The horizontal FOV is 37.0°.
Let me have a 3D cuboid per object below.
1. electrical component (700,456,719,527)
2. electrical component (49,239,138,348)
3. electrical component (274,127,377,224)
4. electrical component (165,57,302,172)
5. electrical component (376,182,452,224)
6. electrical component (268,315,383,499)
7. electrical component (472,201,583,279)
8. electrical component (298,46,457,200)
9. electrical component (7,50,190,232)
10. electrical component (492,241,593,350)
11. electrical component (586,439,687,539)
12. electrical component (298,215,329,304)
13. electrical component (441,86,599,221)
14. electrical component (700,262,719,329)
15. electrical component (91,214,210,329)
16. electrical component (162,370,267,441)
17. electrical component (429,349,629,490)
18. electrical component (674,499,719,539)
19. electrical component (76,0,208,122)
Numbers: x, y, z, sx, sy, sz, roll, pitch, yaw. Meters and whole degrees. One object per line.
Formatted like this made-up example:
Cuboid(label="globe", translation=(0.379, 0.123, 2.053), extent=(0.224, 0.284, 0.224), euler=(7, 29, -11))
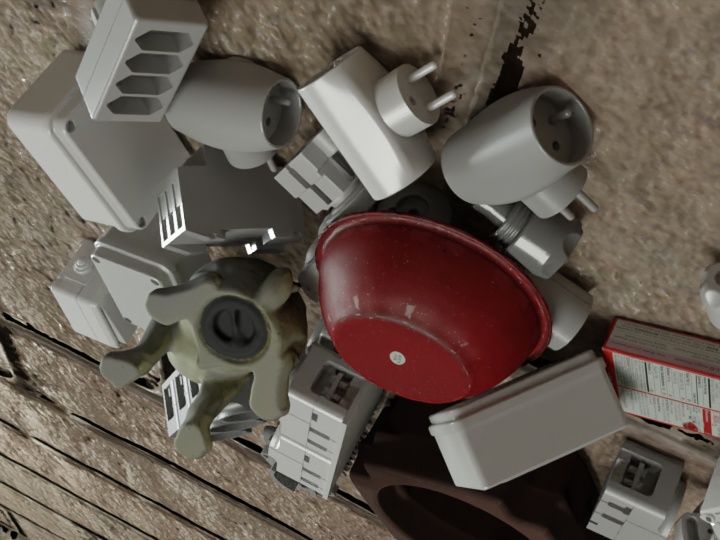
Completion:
Cuboid(label="electrical component", translation=(0.294, 0.161, 0.732), extent=(0.096, 0.061, 0.062), euler=(34, 152, -7))
Cuboid(label="electrical component", translation=(-0.240, 0.020, 1.004), extent=(0.061, 0.061, 0.096), euler=(20, 150, 18))
Cuboid(label="electrical component", translation=(-0.016, -0.058, 0.685), extent=(0.055, 0.048, 0.066), euler=(44, 150, -9))
Cuboid(label="electrical component", translation=(-0.075, -0.092, 0.685), extent=(0.077, 0.044, 0.079), euler=(13, 147, 29))
Cuboid(label="electrical component", translation=(0.037, -0.024, 0.694), extent=(0.048, 0.048, 0.062), euler=(20, 157, 19))
Cuboid(label="electrical component", translation=(-0.023, 0.104, 0.889), extent=(0.060, 0.105, 0.186), euler=(26, 152, 8))
Cuboid(label="electrical component", translation=(0.096, -0.027, 0.632), extent=(0.062, 0.043, 0.043), euler=(34, 152, -3))
Cuboid(label="electrical component", translation=(0.017, -0.089, 0.600), extent=(0.079, 0.043, 0.077), euler=(-26, 107, 35))
Cuboid(label="electrical component", translation=(-0.178, -0.090, 0.751), extent=(0.057, 0.078, 0.113), euler=(13, 147, 35))
Cuboid(label="electrical component", translation=(0.103, 0.011, 0.687), extent=(0.081, 0.043, 0.043), euler=(34, 152, -7))
Cuboid(label="electrical component", translation=(0.219, 0.180, 0.843), extent=(0.056, 0.050, 0.089), euler=(23, 151, 14))
Cuboid(label="electrical component", translation=(0.000, 0.000, 0.757), extent=(0.080, 0.051, 0.080), euler=(23, 151, 13))
Cuboid(label="electrical component", translation=(0.097, -0.055, 0.586), extent=(0.079, 0.043, 0.077), euler=(40, 150, -18))
Cuboid(label="electrical component", translation=(0.214, 0.022, 0.609), extent=(0.035, 0.035, 0.061), euler=(8, 148, 35))
Cuboid(label="electrical component", translation=(-0.173, 0.006, 0.922), extent=(0.078, 0.057, 0.113), euler=(19, 150, 19))
Cuboid(label="electrical component", translation=(-0.123, 0.116, 1.006), extent=(0.089, 0.061, 0.150), euler=(-4, 163, -24))
Cuboid(label="electrical component", translation=(0.111, 0.103, 0.731), extent=(0.108, 0.109, 0.056), euler=(116, 132, -79))
Cuboid(label="electrical component", translation=(0.280, 0.191, 0.794), extent=(0.078, 0.058, 0.057), euler=(7, 146, -1))
Cuboid(label="electrical component", translation=(-0.138, -0.144, 0.646), extent=(0.083, 0.047, 0.075), euler=(-52, 54, 41))
